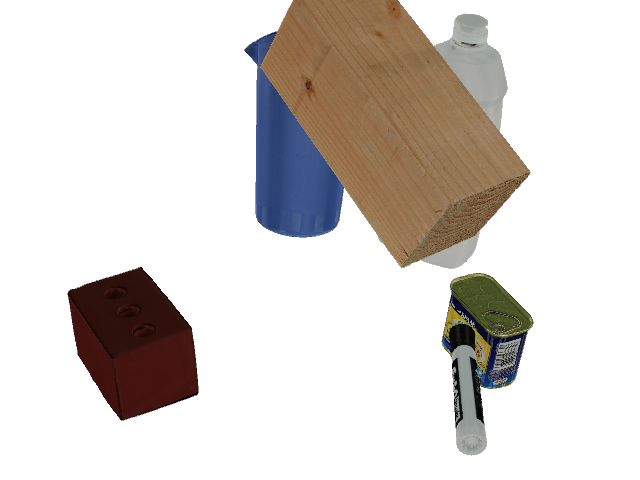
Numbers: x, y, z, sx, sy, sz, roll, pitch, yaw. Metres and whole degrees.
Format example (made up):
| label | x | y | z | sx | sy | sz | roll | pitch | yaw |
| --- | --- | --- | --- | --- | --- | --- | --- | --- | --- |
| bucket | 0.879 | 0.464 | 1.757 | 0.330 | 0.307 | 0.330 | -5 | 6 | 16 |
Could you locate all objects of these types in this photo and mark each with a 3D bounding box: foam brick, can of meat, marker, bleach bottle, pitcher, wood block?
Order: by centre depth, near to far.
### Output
| label | x | y | z | sx | sy | sz | roll | pitch | yaw |
| --- | --- | --- | --- | --- | --- | --- | --- | --- | --- |
| foam brick | -0.116 | 0.063 | 0.660 | 0.052 | 0.051 | 0.078 | -18 | 37 | -27 |
| marker | 0.098 | 0.096 | 0.717 | 0.020 | 0.020 | 0.121 | 0 | 32 | 4 |
| wood block | 0.053 | -0.095 | 0.831 | 0.090 | 0.206 | 0.091 | -21 | -21 | -35 |
| bleach bottle | 0.118 | -0.097 | 1.016 | 0.103 | 0.251 | 0.068 | 22 | 40 | 22 |
| can of meat | 0.179 | 0.100 | 1.166 | 0.057 | 0.084 | 0.102 | -13 | 40 | -25 |
| pitcher | -0.010 | -0.130 | 1.317 | 0.144 | 0.243 | 0.149 | -9 | 27 | -29 |
